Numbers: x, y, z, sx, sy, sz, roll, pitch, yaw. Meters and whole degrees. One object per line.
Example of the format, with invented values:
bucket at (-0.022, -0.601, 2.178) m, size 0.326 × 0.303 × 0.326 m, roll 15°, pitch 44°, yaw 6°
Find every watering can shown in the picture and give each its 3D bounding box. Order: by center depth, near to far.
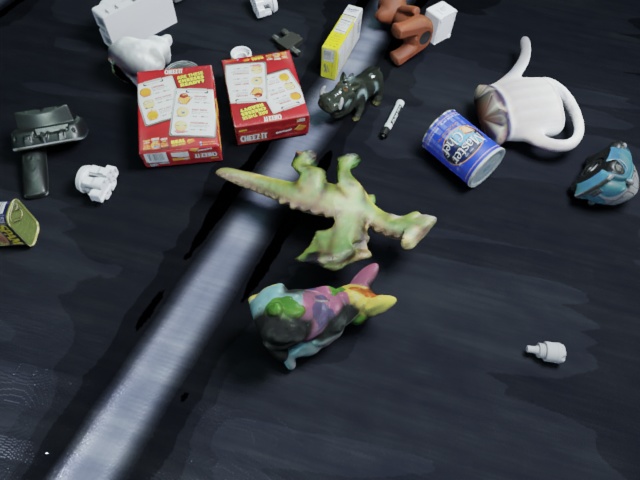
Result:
watering can at (0.457, -0.333, 1.182) m, size 0.225 × 0.355 × 0.102 m, roll -9°, pitch -31°, yaw -8°

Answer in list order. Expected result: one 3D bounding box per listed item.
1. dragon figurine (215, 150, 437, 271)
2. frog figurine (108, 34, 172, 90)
dragon figurine at (0.003, -0.047, 0.941) m, size 0.410 × 0.119 × 0.249 m, roll 1°, pitch 41°, yaw -3°
frog figurine at (-0.409, -0.440, 1.209) m, size 0.139 × 0.161 × 0.120 m, roll 28°, pitch -18°, yaw 36°
